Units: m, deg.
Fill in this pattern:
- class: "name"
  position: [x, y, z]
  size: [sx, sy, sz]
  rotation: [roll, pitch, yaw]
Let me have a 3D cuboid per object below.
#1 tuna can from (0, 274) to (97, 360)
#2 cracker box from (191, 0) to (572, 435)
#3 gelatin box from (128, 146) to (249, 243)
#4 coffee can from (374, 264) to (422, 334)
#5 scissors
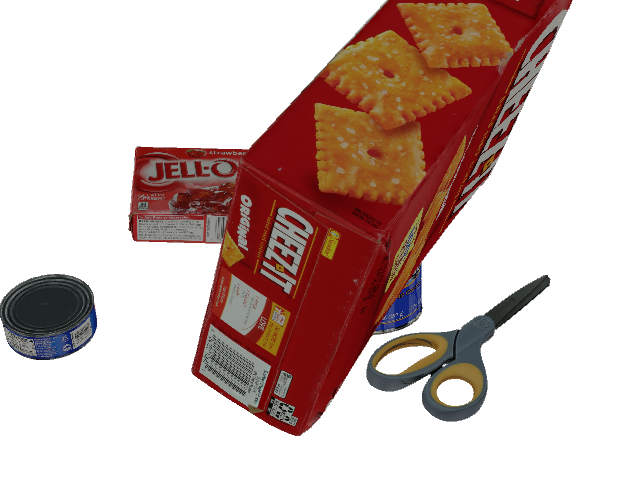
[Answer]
- class: "tuna can"
  position: [-0.251, 0.071, 0.990]
  size: [0.086, 0.034, 0.086]
  rotation: [0, 38, 0]
- class: "cracker box"
  position: [0.033, -0.031, 0.510]
  size: [0.072, 0.213, 0.164]
  rotation: [32, -38, 10]
- class: "gelatin box"
  position: [-0.086, -0.033, 0.739]
  size: [0.089, 0.030, 0.073]
  rotation: [2, 42, -7]
- class: "coffee can"
  position: [0.046, 0.004, 1.012]
  size: [0.103, 0.140, 0.103]
  rotation: [-2, 26, 1]
- class: "scissors"
  position: [0.129, 0.081, 0.810]
  size: [0.201, 0.016, 0.096]
  rotation: [-17, 42, -27]
